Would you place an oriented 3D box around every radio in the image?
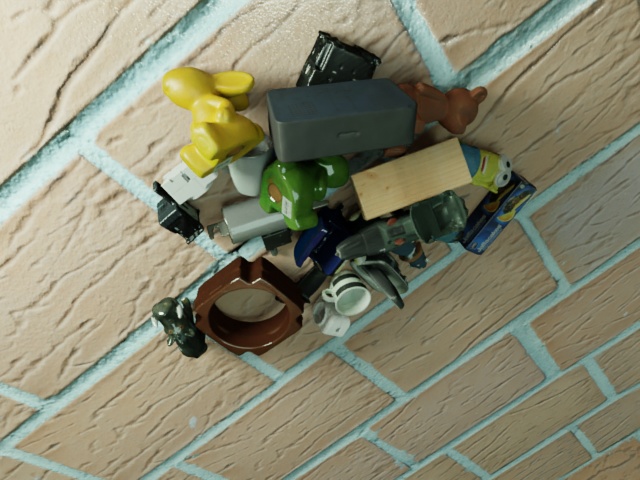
[{"bbox_3d":[0.030,-0.200,0.876,0.230,0.131,0.073,-9,129,-13],"label":"radio"}]

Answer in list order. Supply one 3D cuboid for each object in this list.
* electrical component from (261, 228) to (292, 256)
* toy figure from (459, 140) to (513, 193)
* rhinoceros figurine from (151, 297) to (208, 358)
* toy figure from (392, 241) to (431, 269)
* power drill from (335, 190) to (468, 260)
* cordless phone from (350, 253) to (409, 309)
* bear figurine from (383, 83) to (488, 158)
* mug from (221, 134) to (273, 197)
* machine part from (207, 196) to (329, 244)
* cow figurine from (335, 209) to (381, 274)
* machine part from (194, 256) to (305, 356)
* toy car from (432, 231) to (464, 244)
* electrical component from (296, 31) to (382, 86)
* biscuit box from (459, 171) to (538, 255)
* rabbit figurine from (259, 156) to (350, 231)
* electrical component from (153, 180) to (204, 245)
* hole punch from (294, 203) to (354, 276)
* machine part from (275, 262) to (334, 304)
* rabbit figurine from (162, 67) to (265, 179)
[{"bbox_3d":[-0.089,-0.007,1.124,0.063,0.021,0.093,-18,133,-7],"label":"electrical component"},{"bbox_3d":[0.317,-0.160,1.121,0.180,0.089,0.082,10,118,-16],"label":"toy figure"},{"bbox_3d":[-0.300,0.184,1.138,0.073,0.112,0.190,-19,138,-3],"label":"rhinoceros figurine"},{"bbox_3d":[0.200,0.018,1.226,0.154,0.064,0.058,36,70,-41],"label":"toy figure"},{"bbox_3d":[0.158,-0.019,0.981,0.232,0.086,0.207,-20,173,-18],"label":"power drill"},{"bbox_3d":[0.156,0.102,1.192,0.089,0.184,0.146,-39,129,5],"label":"cordless phone"},{"bbox_3d":[0.218,-0.226,1.008,0.196,0.132,0.120,4,155,-18],"label":"bear figurine"},{"bbox_3d":[-0.138,-0.134,0.979,0.110,0.081,0.107,6,134,6],"label":"mug"},{"bbox_3d":[-0.102,-0.052,1.052,0.243,0.079,0.079,-17,130,-6],"label":"machine part"},{"bbox_3d":[0.067,0.000,1.158,0.167,0.068,0.098,-37,124,6],"label":"cow figurine"},{"bbox_3d":[-0.151,0.143,1.154,0.201,0.087,0.201,-36,119,19],"label":"machine part"},{"bbox_3d":[0.243,-0.048,1.174,0.103,0.109,0.161,-20,146,25],"label":"toy car"},{"bbox_3d":[0.027,-0.278,0.939,0.115,0.058,0.134,12,120,-25],"label":"electrical component"},{"bbox_3d":[0.401,-0.060,1.236,0.059,0.063,0.202,20,116,-30],"label":"biscuit box"},{"bbox_3d":[-0.020,-0.123,0.974,0.170,0.121,0.158,-28,129,-35],"label":"rabbit figurine"},{"bbox_3d":[-0.272,-0.054,0.990,0.048,0.075,0.119,-40,132,11],"label":"electrical component"},{"bbox_3d":[-0.002,-0.003,1.097,0.092,0.116,0.142,14,122,-36],"label":"hole punch"},{"bbox_3d":[-0.034,0.103,1.220,0.084,0.039,0.139,36,109,-31],"label":"machine part"},{"bbox_3d":[-0.175,-0.213,0.866,0.162,0.173,0.122,-38,177,-21],"label":"rabbit figurine"}]
